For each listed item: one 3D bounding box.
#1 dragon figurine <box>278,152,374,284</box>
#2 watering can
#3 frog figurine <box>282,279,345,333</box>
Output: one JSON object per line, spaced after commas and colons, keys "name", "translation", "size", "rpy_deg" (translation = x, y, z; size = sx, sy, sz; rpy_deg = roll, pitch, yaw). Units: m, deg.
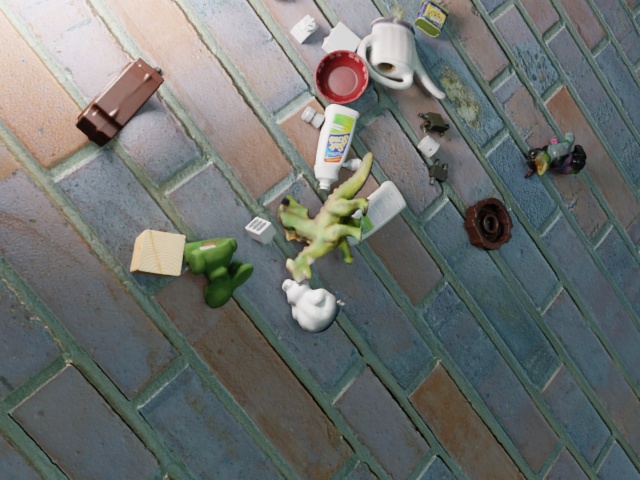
{"name": "dragon figurine", "translation": [0.004, -0.072, 1.424], "size": [0.243, 0.120, 0.416], "rpy_deg": [11, 73, 1]}
{"name": "watering can", "translation": [0.266, -0.576, 1.640], "size": [0.347, 0.103, 0.226], "rpy_deg": [10, 77, -29]}
{"name": "frog figurine", "translation": [-0.032, 0.169, 1.378], "size": [0.158, 0.135, 0.125], "rpy_deg": [38, 50, -17]}
